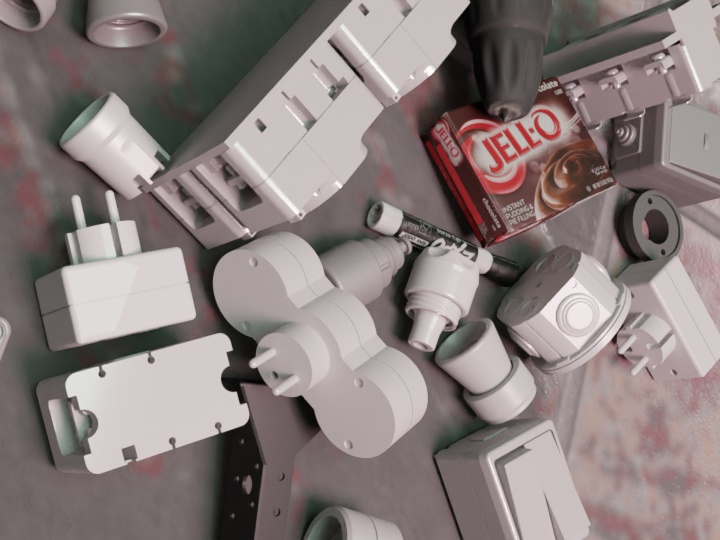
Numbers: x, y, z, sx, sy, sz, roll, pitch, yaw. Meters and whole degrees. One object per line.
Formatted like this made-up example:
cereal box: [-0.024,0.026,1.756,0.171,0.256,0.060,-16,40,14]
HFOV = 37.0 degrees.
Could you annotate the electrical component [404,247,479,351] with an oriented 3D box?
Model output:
electrical component: [0.048,0.020,0.679,0.043,0.043,0.062,31,68,-26]

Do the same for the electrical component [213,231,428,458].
electrical component: [-0.031,0.045,0.584,0.138,0.052,0.074,48,36,8]

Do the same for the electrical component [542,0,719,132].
electrical component: [0.192,-0.143,0.756,0.079,0.121,0.063,-33,103,-33]

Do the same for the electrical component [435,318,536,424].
electrical component: [0.081,0.065,0.692,0.055,0.045,0.045,52,58,-15]

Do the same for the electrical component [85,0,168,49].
electrical component: [-0.132,-0.161,0.593,0.044,0.044,0.065,-3,78,-34]

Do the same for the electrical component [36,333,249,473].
electrical component: [-0.113,0.069,0.555,0.089,0.056,0.050,-15,90,-34]

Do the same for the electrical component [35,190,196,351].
electrical component: [-0.132,-0.003,0.561,0.066,0.047,0.076,-12,88,-35]

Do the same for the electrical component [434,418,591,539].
electrical component: [0.101,0.148,0.680,0.062,0.061,0.096,-21,93,-34]

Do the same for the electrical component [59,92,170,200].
electrical component: [-0.131,-0.066,0.578,0.046,0.040,0.040,46,60,-25]

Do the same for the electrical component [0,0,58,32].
electrical component: [-0.173,-0.155,0.566,0.040,0.040,0.046,38,57,-23]

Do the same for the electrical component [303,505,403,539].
electrical component: [-0.001,0.210,0.607,0.074,0.052,0.138,23,69,-28]

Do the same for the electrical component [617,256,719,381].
electrical component: [0.213,0.046,0.781,0.076,0.047,0.083,-39,103,-32]

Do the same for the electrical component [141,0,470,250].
electrical component: [-0.026,-0.098,0.613,0.060,0.105,0.186,47,60,-18]

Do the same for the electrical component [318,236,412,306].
electrical component: [0.000,0.000,0.652,0.078,0.040,0.040,-29,98,-34]

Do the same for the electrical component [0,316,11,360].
electrical component: [-0.230,0.056,0.479,0.109,0.056,0.108,26,68,-28]

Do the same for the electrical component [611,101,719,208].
electrical component: [0.235,-0.093,0.813,0.096,0.061,0.061,16,73,-30]

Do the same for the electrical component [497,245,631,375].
electrical component: [0.135,0.026,0.715,0.051,0.080,0.080,43,61,-14]
